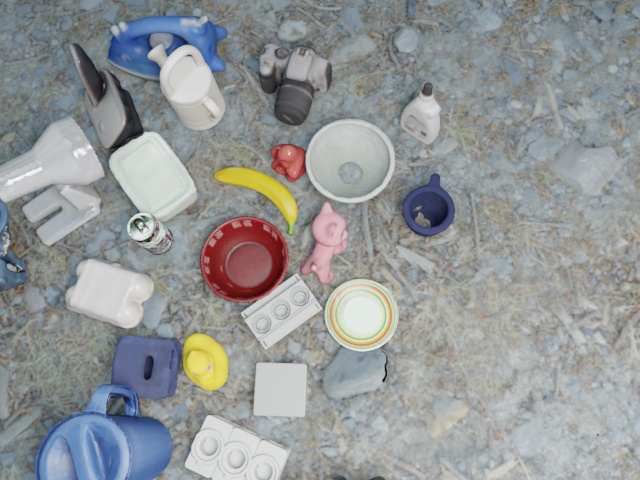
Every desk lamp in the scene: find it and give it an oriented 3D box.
[{"bbox_3d":[-0.474,-0.104,1.027,0.203,0.213,0.118,-37,76,-7],"label":"desk lamp"}]

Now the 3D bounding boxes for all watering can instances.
[{"bbox_3d":[-0.254,-0.297,1.079,0.172,0.194,0.101,22,77,8],"label":"watering can"}]

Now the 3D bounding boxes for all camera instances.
[{"bbox_3d":[-0.059,-0.305,1.120,0.143,0.101,0.137,14,76,7],"label":"camera"}]

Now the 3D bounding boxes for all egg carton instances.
[{"bbox_3d":[-0.382,0.095,1.043,0.150,0.069,0.107,16,76,7],"label":"egg carton"}]

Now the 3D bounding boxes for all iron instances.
[{"bbox_3d":[-0.320,-0.396,1.136,0.258,0.141,0.118,-1,75,3],"label":"iron"}]

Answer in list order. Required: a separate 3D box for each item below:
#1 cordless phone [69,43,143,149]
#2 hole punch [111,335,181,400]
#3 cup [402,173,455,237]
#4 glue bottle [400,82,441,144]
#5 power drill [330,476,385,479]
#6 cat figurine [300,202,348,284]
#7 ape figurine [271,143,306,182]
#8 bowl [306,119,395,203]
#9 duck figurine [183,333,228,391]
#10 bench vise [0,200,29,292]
[{"bbox_3d":[-0.420,-0.271,1.084,0.094,0.185,0.147,-28,75,-5],"label":"cordless phone"},{"bbox_3d":[-0.299,0.219,0.994,0.101,0.091,0.109,3,75,4],"label":"hole punch"},{"bbox_3d":[0.195,-0.055,1.043,0.091,0.095,0.118,12,76,6],"label":"cup"},{"bbox_3d":[0.190,-0.240,1.053,0.078,0.173,0.037,39,80,12],"label":"glue bottle"},{"bbox_3d":[0.002,0.423,0.864,0.229,0.208,0.075,-24,75,-4],"label":"power drill"},{"bbox_3d":[0.009,0.004,1.024,0.067,0.118,0.128,21,77,8],"label":"cat figurine"},{"bbox_3d":[-0.059,-0.154,1.084,0.076,0.092,0.078,-15,74,-1],"label":"ape figurine"},{"bbox_3d":[0.057,-0.139,1.083,0.167,0.075,0.167,-1,75,3],"label":"bowl"},{"bbox_3d":[-0.207,0.210,0.995,0.077,0.086,0.104,-27,75,-4],"label":"duck figurine"},{"bbox_3d":[-0.598,-0.006,1.003,0.121,0.220,0.207,-37,76,-7],"label":"bench vise"}]
